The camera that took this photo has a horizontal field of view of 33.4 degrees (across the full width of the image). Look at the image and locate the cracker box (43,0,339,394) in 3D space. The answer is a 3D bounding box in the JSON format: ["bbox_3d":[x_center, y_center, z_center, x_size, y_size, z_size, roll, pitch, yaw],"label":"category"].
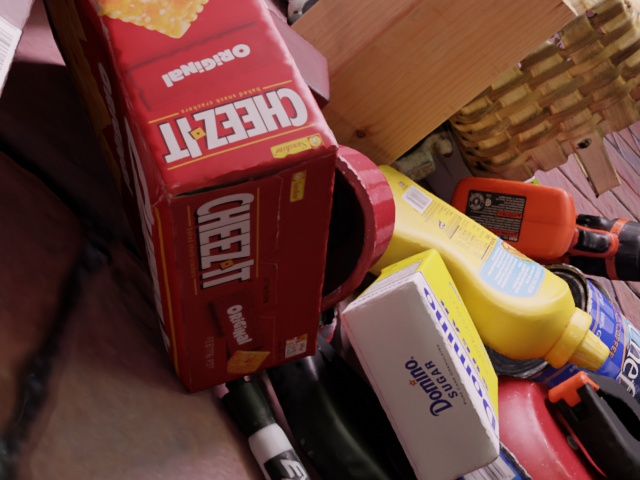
[{"bbox_3d":[-0.067,-0.063,0.467,0.164,0.072,0.214,95,-26,-58],"label":"cracker box"}]

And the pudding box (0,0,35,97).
[{"bbox_3d":[-0.146,-0.060,0.387,0.039,0.090,0.113,37,28,-26],"label":"pudding box"}]

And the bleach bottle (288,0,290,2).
[{"bbox_3d":[0.000,-0.230,0.957,0.250,0.068,0.102,50,23,-12],"label":"bleach bottle"}]

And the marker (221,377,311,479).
[{"bbox_3d":[-0.011,0.114,0.478,0.121,0.020,0.020,59,24,16],"label":"marker"}]

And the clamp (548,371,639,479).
[{"bbox_3d":[0.214,0.138,0.699,0.171,0.039,0.120,48,20,-13],"label":"clamp"}]

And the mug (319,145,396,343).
[{"bbox_3d":[-0.004,0.001,0.587,0.081,0.093,0.117,-25,109,-72],"label":"mug"}]

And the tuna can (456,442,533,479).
[{"bbox_3d":[0.103,0.141,0.570,0.086,0.034,0.086,51,0,0],"label":"tuna can"}]

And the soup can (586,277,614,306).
[{"bbox_3d":[0.224,0.087,0.902,0.068,0.069,0.102,41,25,-25],"label":"soup can"}]

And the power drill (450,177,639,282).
[{"bbox_3d":[0.202,-0.002,0.849,0.187,0.185,0.057,15,84,-52],"label":"power drill"}]

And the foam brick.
[{"bbox_3d":[-0.039,-0.099,0.617,0.078,0.053,0.051,37,29,-27],"label":"foam brick"}]

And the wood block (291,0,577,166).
[{"bbox_3d":[0.055,-0.133,0.723,0.090,0.206,0.090,35,28,-35],"label":"wood block"}]

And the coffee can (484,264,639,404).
[{"bbox_3d":[0.195,0.099,0.783,0.140,0.103,0.103,41,25,-25],"label":"coffee can"}]

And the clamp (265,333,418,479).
[{"bbox_3d":[0.033,0.123,0.511,0.210,0.036,0.164,53,11,4],"label":"clamp"}]

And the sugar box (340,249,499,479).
[{"bbox_3d":[0.059,0.059,0.565,0.093,0.048,0.176,64,8,-1],"label":"sugar box"}]

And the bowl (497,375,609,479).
[{"bbox_3d":[0.139,0.143,0.674,0.162,0.055,0.162,42,24,-24],"label":"bowl"}]

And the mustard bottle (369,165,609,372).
[{"bbox_3d":[0.102,0.026,0.695,0.191,0.058,0.096,33,23,7],"label":"mustard bottle"}]
